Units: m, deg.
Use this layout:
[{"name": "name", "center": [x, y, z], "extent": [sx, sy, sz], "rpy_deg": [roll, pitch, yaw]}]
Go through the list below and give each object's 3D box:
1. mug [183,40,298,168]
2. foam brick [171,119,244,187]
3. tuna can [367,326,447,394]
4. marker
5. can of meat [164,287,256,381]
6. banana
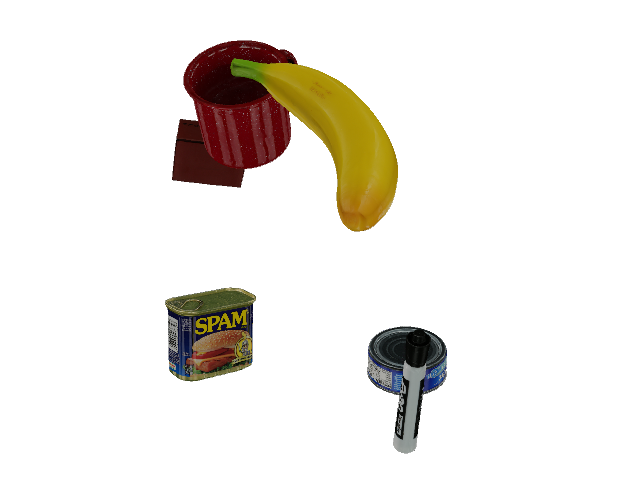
[{"name": "mug", "center": [-0.062, -0.126, 0.963], "extent": [0.093, 0.081, 0.117], "rpy_deg": [29, 57, 28]}, {"name": "foam brick", "center": [-0.120, -0.095, 1.164], "extent": [0.078, 0.051, 0.053], "rpy_deg": [6, 30, -6]}, {"name": "tuna can", "center": [0.093, 0.128, 1.147], "extent": [0.086, 0.034, 0.086], "rpy_deg": [-1, 28, 0]}, {"name": "marker", "center": [0.070, 0.117, 0.824], "extent": [0.020, 0.121, 0.020], "rpy_deg": [2, 37, -2]}, {"name": "can of meat", "center": [-0.124, 0.106, 1.213], "extent": [0.101, 0.084, 0.058], "rpy_deg": [-9, 18, -35]}, {"name": "banana", "center": [0.008, -0.064, 0.668], "extent": [0.069, 0.037, 0.198], "rpy_deg": [-15, 38, -19]}]
